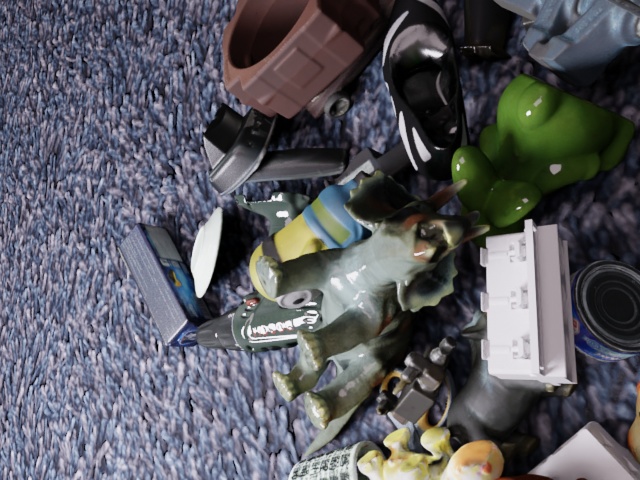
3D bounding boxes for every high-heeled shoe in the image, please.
[{"bbox_3d":[0.108,-0.181,0.562,0.086,0.145,0.248,-12,88,11],"label":"high-heeled shoe"}]

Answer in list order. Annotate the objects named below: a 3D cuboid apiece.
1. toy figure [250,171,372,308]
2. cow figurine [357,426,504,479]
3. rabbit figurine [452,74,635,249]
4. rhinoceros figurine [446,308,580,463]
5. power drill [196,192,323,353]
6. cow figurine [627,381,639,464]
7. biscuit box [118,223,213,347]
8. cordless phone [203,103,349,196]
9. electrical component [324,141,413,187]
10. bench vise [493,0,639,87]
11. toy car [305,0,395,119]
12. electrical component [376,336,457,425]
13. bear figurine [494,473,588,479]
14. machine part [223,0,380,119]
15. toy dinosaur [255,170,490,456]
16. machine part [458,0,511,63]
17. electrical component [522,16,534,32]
[{"bbox_3d":[0.001,-0.001,0.592,0.180,0.082,0.089,-48,47,12],"label":"toy figure"},{"bbox_3d":[0.114,0.231,0.499,0.098,0.068,0.167,60,148,1],"label":"cow figurine"},{"bbox_3d":[0.194,-0.057,0.509,0.121,0.159,0.170,35,117,23],"label":"rabbit figurine"},{"bbox_3d":[0.186,0.120,0.523,0.112,0.073,0.190,27,100,45],"label":"rhinoceros figurine"},{"bbox_3d":[-0.075,0.043,0.704,0.232,0.086,0.207,-4,76,32],"label":"power drill"},{"bbox_3d":[0.336,0.137,0.406,0.195,0.085,0.127,-30,73,30],"label":"cow figurine"},{"bbox_3d":[-0.236,0.067,0.820,0.063,0.059,0.203,-46,60,19],"label":"biscuit box"},{"bbox_3d":[-0.052,-0.127,0.719,0.184,0.088,0.147,-1,37,7],"label":"cordless phone"},{"bbox_3d":[0.069,-0.072,0.641,0.119,0.047,0.075,-38,64,23],"label":"electrical component"},{"bbox_3d":[0.252,-0.266,0.459,0.240,0.129,0.224,-58,27,22],"label":"bench vise"},{"bbox_3d":[0.042,-0.246,0.687,0.202,0.053,0.089,-47,63,18],"label":"toy car"},{"bbox_3d":[0.094,0.144,0.540,0.045,0.078,0.102,28,141,7],"label":"electrical component"},{"bbox_3d":[0.206,0.260,0.373,0.196,0.132,0.120,32,103,39],"label":"bear figurine"},{"bbox_3d":[-0.029,-0.267,0.668,0.201,0.087,0.201,-36,47,31],"label":"machine part"},{"bbox_3d":[0.047,0.086,0.556,0.131,0.192,0.404,53,156,33],"label":"toy dinosaur"},{"bbox_3d":[0.184,-0.265,0.603,0.084,0.039,0.139,-3,78,26],"label":"machine part"},{"bbox_3d":[0.247,-0.248,0.565,0.063,0.021,0.094,-5,79,33],"label":"electrical component"}]
